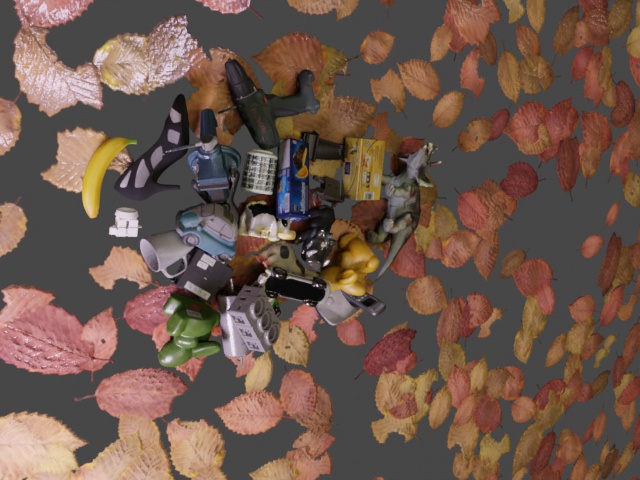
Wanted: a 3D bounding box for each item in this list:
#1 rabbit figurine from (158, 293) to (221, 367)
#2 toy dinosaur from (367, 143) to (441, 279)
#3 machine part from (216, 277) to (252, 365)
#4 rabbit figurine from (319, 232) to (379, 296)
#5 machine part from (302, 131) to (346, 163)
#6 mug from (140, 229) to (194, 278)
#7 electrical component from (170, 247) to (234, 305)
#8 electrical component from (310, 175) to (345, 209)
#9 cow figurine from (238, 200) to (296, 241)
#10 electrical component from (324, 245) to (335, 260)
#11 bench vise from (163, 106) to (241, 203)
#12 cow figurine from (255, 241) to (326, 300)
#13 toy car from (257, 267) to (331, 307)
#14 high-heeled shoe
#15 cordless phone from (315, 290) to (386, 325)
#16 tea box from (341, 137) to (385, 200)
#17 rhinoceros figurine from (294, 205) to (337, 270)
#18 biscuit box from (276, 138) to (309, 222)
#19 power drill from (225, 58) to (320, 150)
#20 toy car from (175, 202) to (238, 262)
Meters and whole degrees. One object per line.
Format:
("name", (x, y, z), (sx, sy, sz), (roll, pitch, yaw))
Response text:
("rabbit figurine", (-0.325, 0.231, 1.304), (0.159, 0.121, 0.170), (16, 111, -41))
("toy dinosaur", (0.244, -0.092, 1.576), (0.192, 0.131, 0.404), (-4, 109, -31))
("machine part", (-0.216, 0.207, 1.368), (0.079, 0.079, 0.243), (-12, 107, -30))
("rabbit figurine", (0.078, 0.089, 1.502), (0.173, 0.163, 0.121), (-30, 129, -4))
("machine part", (0.009, -0.243, 1.433), (0.139, 0.039, 0.084), (8, 92, -32))
("mug", (-0.341, 0.025, 1.239), (0.107, 0.081, 0.109), (-30, 86, -36))
("electrical component", (-0.280, 0.074, 1.310), (0.114, 0.058, 0.134), (40, 79, -34))
("electrical component", (0.019, -0.128, 1.464), (0.102, 0.045, 0.078), (10, 67, -37))
("cow figurine", (-0.128, -0.047, 1.367), (0.167, 0.068, 0.098), (8, 89, -48))
("electrical component", (0.004, 0.025, 1.500), (0.094, 0.021, 0.063), (-51, 123, -13))
("bench vise", (-0.243, -0.202, 1.189), (0.129, 0.240, 0.223), (-11, 154, 5))
("cow figurine", (-0.071, 0.087, 1.433), (0.127, 0.086, 0.194), (-37, 117, -13))
("toy car", (-0.065, 0.118, 1.370), (0.201, 0.056, 0.073), (16, 109, -26))
("high-heeled shoe", (-0.374, -0.208, 1.197), (0.145, 0.086, 0.248), (4, 81, -3))
("cordless phone", (0.085, 0.189, 1.492), (0.146, 0.184, 0.088), (-31, 120, -23))
("tea box", (0.119, -0.196, 1.489), (0.098, 0.068, 0.169), (-2, 101, -41))
("rhinoceros figurine", (-0.003, -0.004, 1.409), (0.073, 0.112, 0.190), (43, 46, -34))
("biscuit box", (-0.067, -0.149, 1.350), (0.063, 0.059, 0.202), (9, 75, -38))
("power drill", (-0.108, -0.350, 1.309), (0.207, 0.086, 0.231), (-29, 116, -28))
("toy car", (-0.246, -0.028, 1.239), (0.161, 0.109, 0.103), (34, 115, -27))
